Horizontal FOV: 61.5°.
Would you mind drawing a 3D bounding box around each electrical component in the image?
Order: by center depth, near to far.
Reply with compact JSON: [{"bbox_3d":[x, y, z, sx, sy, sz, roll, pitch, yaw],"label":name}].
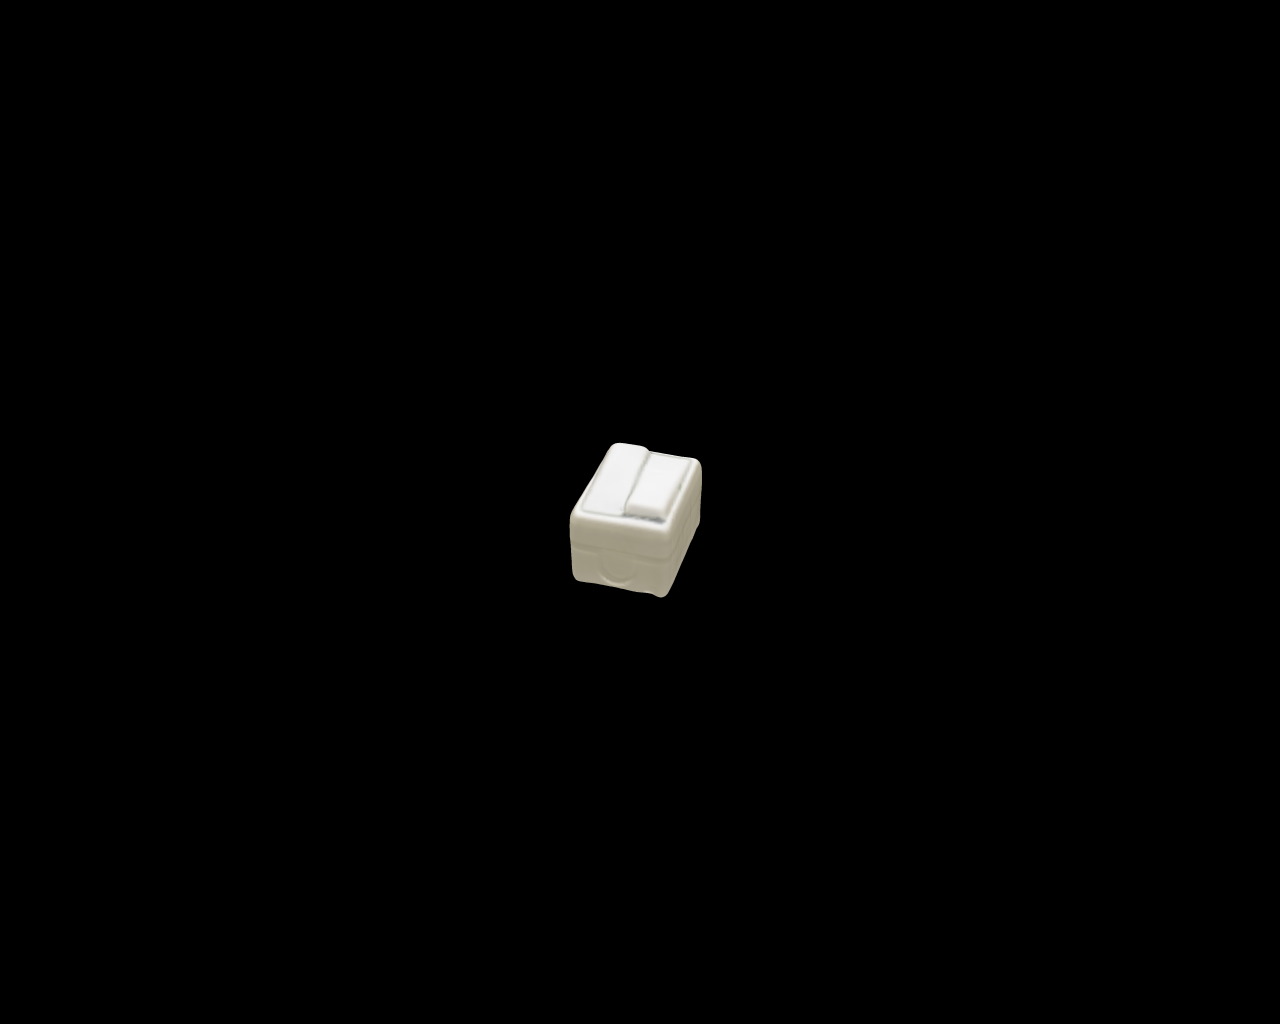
[{"bbox_3d":[0.001,-0.003,0.650,0.062,0.061,0.096,11,39,14],"label":"electrical component"}]
